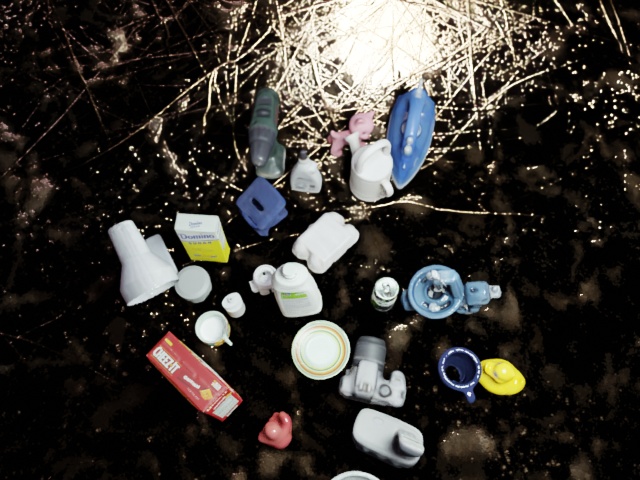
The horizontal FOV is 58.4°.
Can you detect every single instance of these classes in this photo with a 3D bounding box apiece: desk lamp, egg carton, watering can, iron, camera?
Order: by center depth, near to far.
[{"bbox_3d":[0.119,0.282,1.236,0.143,0.101,0.137,10,69,4],"label":"camera"},{"bbox_3d":[-0.390,0.056,1.267,0.118,0.213,0.203,-28,71,-10],"label":"desk lamp"},{"bbox_3d":[0.013,0.005,1.362,0.107,0.069,0.150,42,74,15],"label":"egg carton"},{"bbox_3d":[0.117,-0.182,1.369,0.172,0.194,0.101,33,72,13],"label":"watering can"},{"bbox_3d":[0.227,-0.269,1.431,0.118,0.141,0.258,10,69,5],"label":"iron"}]

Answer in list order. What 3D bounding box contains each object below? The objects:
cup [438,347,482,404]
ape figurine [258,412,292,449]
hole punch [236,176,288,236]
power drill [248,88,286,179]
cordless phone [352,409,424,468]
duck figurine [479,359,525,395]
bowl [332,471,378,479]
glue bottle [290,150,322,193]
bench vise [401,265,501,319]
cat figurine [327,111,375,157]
[{"bbox_3d":[0.298,0.296,1.232,0.092,0.095,0.117,-17,69,-6],"label":"cup"},{"bbox_3d":[-0.094,0.398,1.195,0.078,0.092,0.076,-23,70,-8],"label":"ape figurine"},{"bbox_3d":[-0.141,-0.081,1.386,0.101,0.091,0.108,-40,73,-14],"label":"hole punch"},{"bbox_3d":[-0.129,-0.237,1.384,0.075,0.208,0.229,0,68,1],"label":"power drill"},{"bbox_3d":[0.139,0.394,1.146,0.147,0.185,0.094,18,70,8],"label":"cordless phone"},{"bbox_3d":[0.396,0.292,1.238,0.104,0.086,0.077,21,70,9],"label":"duck figurine"},{"bbox_3d":[0.070,0.551,1.143,0.167,0.075,0.167,0,68,0],"label":"bowl"},{"bbox_3d":[-0.036,-0.168,1.375,0.078,0.173,0.037,9,69,4],"label":"glue bottle"},{"bbox_3d":[0.288,0.096,1.244,0.207,0.220,0.121,-18,69,-6],"label":"bench vise"},{"bbox_3d":[0.083,-0.277,1.447,0.128,0.118,0.067,-16,69,-6],"label":"cat figurine"}]
